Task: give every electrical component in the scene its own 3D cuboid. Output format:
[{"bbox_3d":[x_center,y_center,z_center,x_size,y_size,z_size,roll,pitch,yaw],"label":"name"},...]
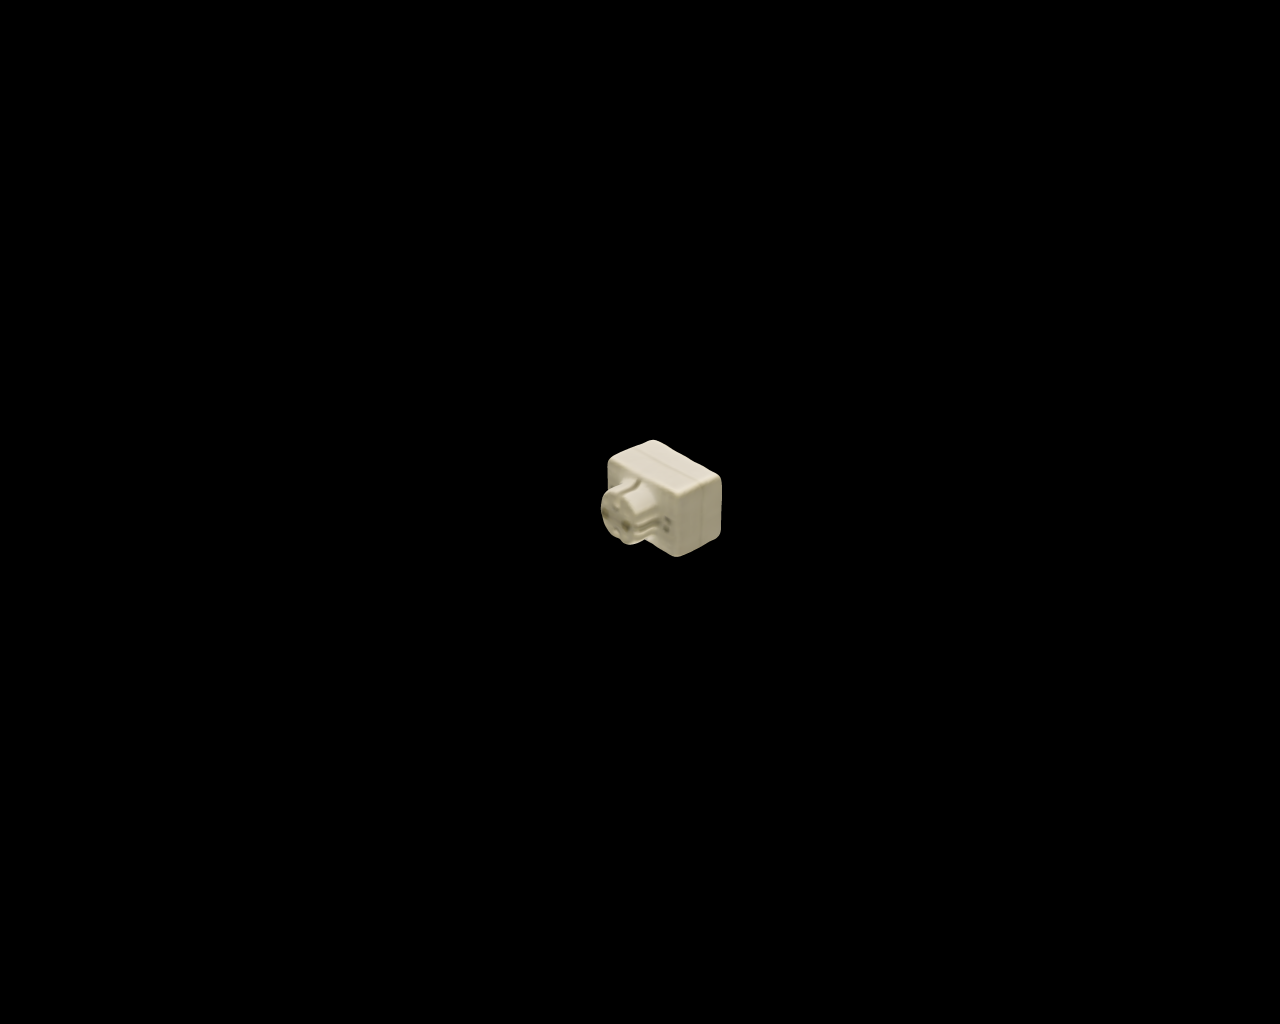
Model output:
[{"bbox_3d":[0.001,-0.003,0.650,0.077,0.047,0.066,-24,39,-34],"label":"electrical component"}]
